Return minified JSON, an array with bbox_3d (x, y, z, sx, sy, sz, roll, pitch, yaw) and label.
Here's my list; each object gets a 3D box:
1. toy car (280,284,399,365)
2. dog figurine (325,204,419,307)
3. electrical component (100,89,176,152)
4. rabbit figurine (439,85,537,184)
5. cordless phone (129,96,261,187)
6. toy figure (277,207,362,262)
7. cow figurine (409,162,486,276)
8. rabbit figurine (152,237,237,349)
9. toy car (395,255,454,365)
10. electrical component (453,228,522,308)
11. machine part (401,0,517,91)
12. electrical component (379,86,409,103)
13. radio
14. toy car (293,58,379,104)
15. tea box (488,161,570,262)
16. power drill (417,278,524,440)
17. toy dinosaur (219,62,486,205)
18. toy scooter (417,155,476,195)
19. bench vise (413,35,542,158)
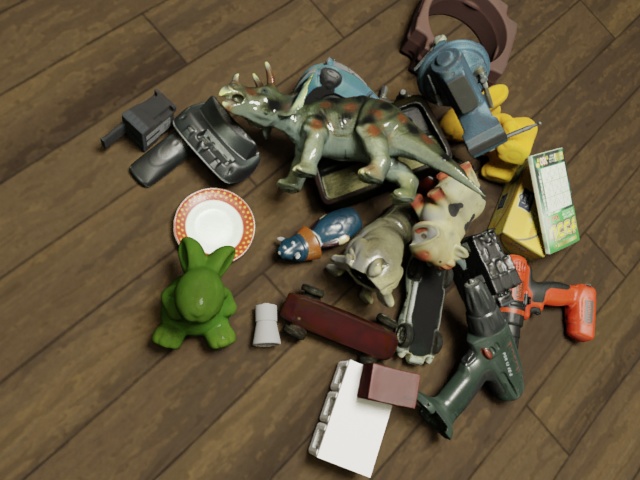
[{"bbox_3d":[0.033,0.140,0.875,0.202,0.053,0.089,22,89,-9],"label":"toy car"},{"bbox_3d":[0.116,-0.001,0.878,0.121,0.172,0.190,43,76,-13],"label":"dog figurine"},{"bbox_3d":[-0.288,-0.179,0.858,0.048,0.075,0.119,42,65,-1],"label":"electrical component"},{"bbox_3d":[0.317,-0.213,1.019,0.173,0.121,0.162,20,77,10],"label":"rabbit figurine"},{"bbox_3d":[-0.204,-0.130,0.877,0.184,0.089,0.146,-41,90,-10],"label":"cordless phone"},{"bbox_3d":[-0.001,-0.003,0.900,0.154,0.064,0.057,-28,116,-18],"label":"toy figure"},{"bbox_3d":[0.205,-0.029,0.869,0.195,0.085,0.127,-42,101,-38],"label":"cow figurine"},{"bbox_3d":[-0.165,0.080,0.772,0.121,0.170,0.159,13,73,-13],"label":"rabbit figurine"},{"bbox_3d":[0.176,0.111,0.917,0.073,0.056,0.201,16,79,-18],"label":"toy car"},{"bbox_3d":[0.282,0.055,0.934,0.058,0.115,0.134,-21,86,-16],"label":"electrical component"},{"bbox_3d":[0.275,-0.401,1.070,0.201,0.087,0.201,23,70,-7],"label":"machine part"},{"bbox_3d":[0.141,-0.238,1.010,0.078,0.045,0.102,22,71,-11],"label":"electrical component"},{"bbox_3d":[0.095,-0.148,0.919,0.230,0.073,0.131,-20,80,1],"label":"radio"},{"bbox_3d":[0.032,-0.265,0.959,0.161,0.109,0.103,16,54,-20],"label":"toy car"},{"bbox_3d":[0.393,-0.053,1.019,0.098,0.068,0.169,29,71,-8],"label":"tea box"},{"bbox_3d":[0.231,0.203,0.874,0.207,0.086,0.231,-42,114,-19],"label":"power drill"},{"bbox_3d":[0.052,-0.165,0.835,0.405,0.131,0.192,8,77,3],"label":"toy dinosaur"},{"bbox_3d":[0.214,-0.132,0.988,0.184,0.075,0.135,21,71,-5],"label":"toy scooter"},{"bbox_3d":[0.243,-0.262,0.916,0.223,0.129,0.241,31,36,-36],"label":"bench vise"}]
